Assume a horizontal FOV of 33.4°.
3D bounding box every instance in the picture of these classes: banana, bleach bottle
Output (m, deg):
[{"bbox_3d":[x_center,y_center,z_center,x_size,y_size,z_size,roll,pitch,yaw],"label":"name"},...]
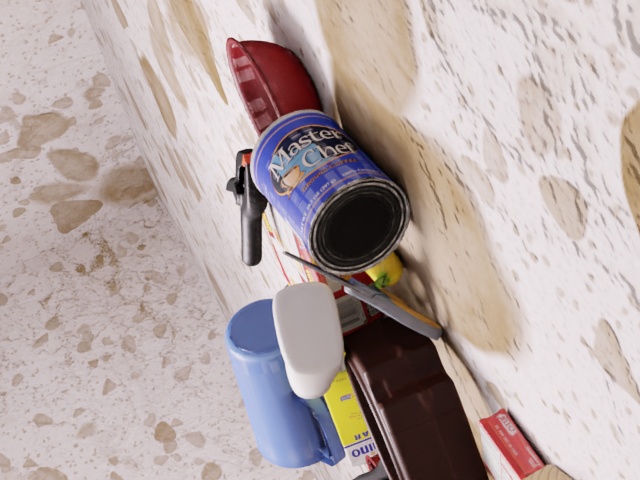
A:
[{"bbox_3d":[0.028,-0.006,1.110,0.198,0.037,0.069,42,-175,39],"label":"banana"},{"bbox_3d":[-0.015,0.125,1.227,0.251,0.068,0.102,96,162,-75],"label":"bleach bottle"}]

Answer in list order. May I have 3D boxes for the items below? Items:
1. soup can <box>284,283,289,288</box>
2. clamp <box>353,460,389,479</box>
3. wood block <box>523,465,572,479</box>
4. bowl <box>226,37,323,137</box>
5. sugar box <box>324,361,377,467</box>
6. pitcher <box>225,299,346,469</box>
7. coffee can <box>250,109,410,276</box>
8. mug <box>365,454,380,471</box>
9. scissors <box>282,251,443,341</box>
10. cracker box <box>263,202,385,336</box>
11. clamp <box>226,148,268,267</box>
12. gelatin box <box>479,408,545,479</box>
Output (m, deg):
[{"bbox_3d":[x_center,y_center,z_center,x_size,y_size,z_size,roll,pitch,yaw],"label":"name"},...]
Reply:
[{"bbox_3d":[-0.005,0.106,1.530,0.102,0.068,0.068,59,169,25],"label":"soup can"},{"bbox_3d":[0.091,0.305,1.262,0.036,0.210,0.165,27,-167,-48],"label":"clamp"},{"bbox_3d":[0.215,0.312,0.908,0.206,0.090,0.090,67,169,-16],"label":"wood block"},{"bbox_3d":[-0.040,-0.148,1.120,0.162,0.055,0.162,60,169,19],"label":"bowl"},{"bbox_3d":[0.061,0.220,1.401,0.048,0.093,0.176,-96,-11,-55],"label":"sugar box"},{"bbox_3d":[-0.044,0.201,1.466,0.243,0.149,0.145,74,-161,-44],"label":"pitcher"},{"bbox_3d":[0.007,-0.047,1.007,0.140,0.102,0.103,51,164,48],"label":"coffee can"},{"bbox_3d":[0.121,0.311,1.375,0.117,0.081,0.093,58,168,27],"label":"mug"},{"bbox_3d":[0.034,0.044,1.036,0.201,0.016,0.096,30,-175,-23],"label":"scissors"},{"bbox_3d":[-0.008,0.002,1.289,0.164,0.072,0.214,69,169,-24],"label":"cracker box"},{"bbox_3d":[-0.086,-0.061,1.253,0.172,0.039,0.120,104,148,-52],"label":"clamp"},{"bbox_3d":[0.180,0.209,0.991,0.073,0.030,0.089,57,168,39],"label":"gelatin box"}]
